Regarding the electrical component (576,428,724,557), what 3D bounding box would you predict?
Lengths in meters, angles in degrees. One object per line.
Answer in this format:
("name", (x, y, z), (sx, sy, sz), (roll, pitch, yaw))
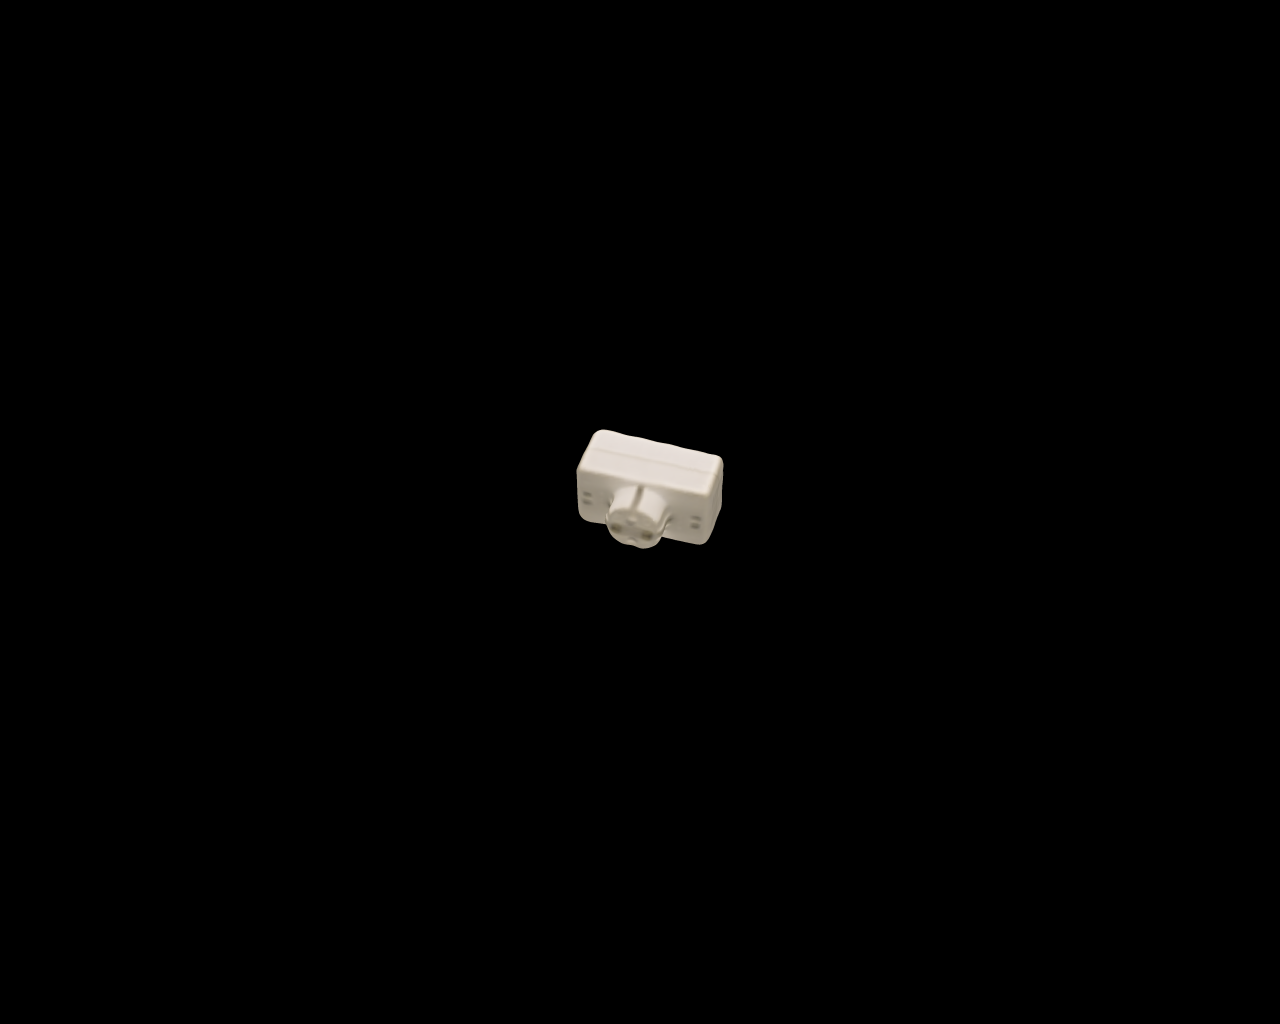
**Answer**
("electrical component", (0.001, -0.003, 0.650), (0.083, 0.047, 0.076), (13, 47, 12))
